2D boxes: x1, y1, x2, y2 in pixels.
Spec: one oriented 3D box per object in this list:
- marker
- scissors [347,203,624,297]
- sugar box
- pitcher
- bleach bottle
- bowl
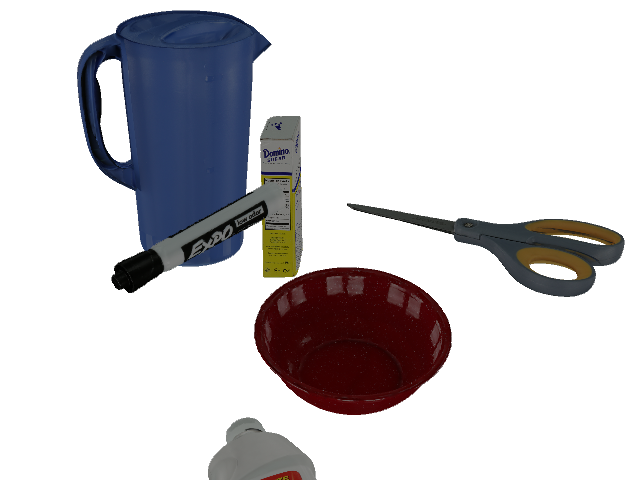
[{"bbox_3d":[-0.071,-0.002,0.627,0.120,0.020,0.020,-31,18,-32],"label":"marker"},{"bbox_3d":[0.109,0.004,0.749,0.202,0.016,0.096,5,30,12],"label":"scissors"},{"bbox_3d":[-0.047,-0.053,1.278,0.048,0.176,0.093,-1,23,5],"label":"sugar box"},{"bbox_3d":[-0.142,-0.100,1.066,0.149,0.243,0.144,13,28,21],"label":"pitcher"},{"bbox_3d":[-0.036,0.212,0.717,0.102,0.068,0.251,-10,32,-10],"label":"bleach bottle"},{"bbox_3d":[0.026,0.093,0.887,0.162,0.055,0.162,0,38,0],"label":"bowl"}]
